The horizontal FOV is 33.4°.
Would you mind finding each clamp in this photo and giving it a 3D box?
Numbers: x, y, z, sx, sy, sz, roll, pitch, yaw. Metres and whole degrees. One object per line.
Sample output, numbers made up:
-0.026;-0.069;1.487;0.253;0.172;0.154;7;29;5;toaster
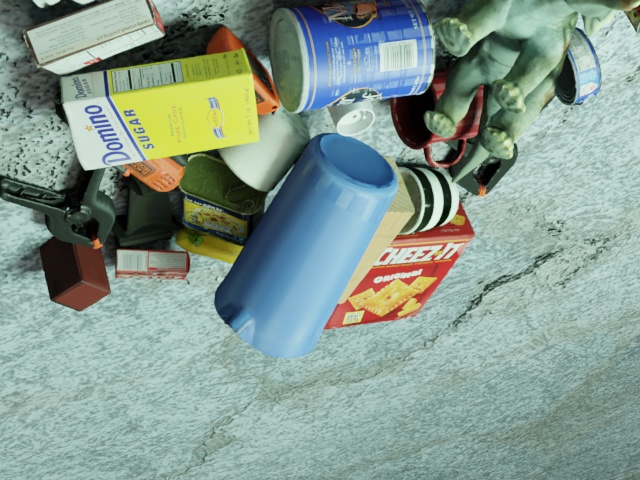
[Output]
0.220;-0.122;1.357;0.164;0.036;0.210;-21;153;-1;clamp
-0.265;-0.044;1.180;0.120;0.039;0.171;-19;155;8;clamp

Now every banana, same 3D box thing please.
-0.122;0.011;1.337;0.197;0.070;0.037;17;106;-58;banana

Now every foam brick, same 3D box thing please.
-0.289;0.035;1.256;0.053;0.078;0.051;-30;150;20;foam brick

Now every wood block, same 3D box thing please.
0.025;-0.009;1.369;0.090;0.090;0.206;0;145;-30;wood block

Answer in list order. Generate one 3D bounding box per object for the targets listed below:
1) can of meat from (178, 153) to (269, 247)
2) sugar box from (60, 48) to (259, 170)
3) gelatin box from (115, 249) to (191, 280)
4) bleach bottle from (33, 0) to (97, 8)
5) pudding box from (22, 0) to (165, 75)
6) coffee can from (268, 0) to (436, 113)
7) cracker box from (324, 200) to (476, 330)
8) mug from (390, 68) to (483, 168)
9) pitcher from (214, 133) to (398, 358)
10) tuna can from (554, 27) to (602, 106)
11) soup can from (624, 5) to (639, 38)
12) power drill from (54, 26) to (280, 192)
-0.112;-0.043;1.225;0.102;0.057;0.084;20;150;6;can of meat
-0.150;-0.123;1.016;0.176;0.048;0.093;-12;141;-7;sugar box
-0.205;0.031;1.304;0.089;0.030;0.073;2;171;-11;gelatin box
-0.130;-0.261;0.887;0.251;0.068;0.102;-26;152;14;bleach bottle
-0.198;-0.185;0.950;0.113;0.039;0.090;-22;-175;-1;pudding box
0.030;-0.187;1.065;0.140;0.103;0.103;-11;149;-18;coffee can
0.100;0.038;1.511;0.163;0.072;0.214;-5;146;-27;cracker box
0.139;-0.141;1.207;0.081;0.117;0.093;-10;-172;-28;mug
-0.008;0.001;1.191;0.144;0.149;0.243;17;124;-21;pitcher
0.288;-0.200;1.224;0.033;0.086;0.086;-20;150;-6;tuna can
0.344;-0.269;1.127;0.068;0.102;0.068;-16;150;-9;soup can
-0.150;-0.137;1.084;0.188;0.057;0.184;-28;147;16;power drill
